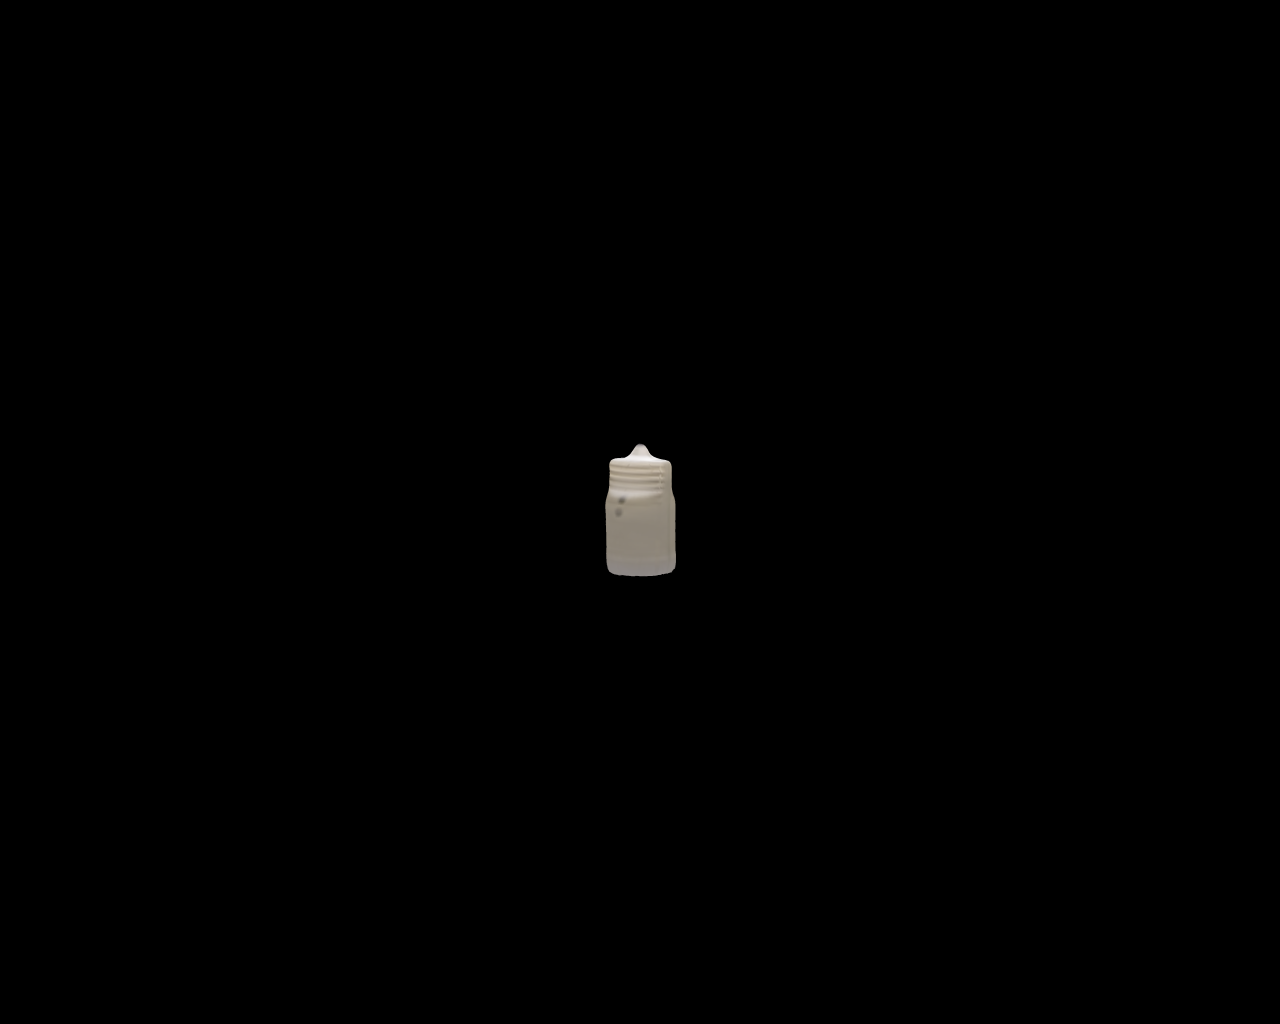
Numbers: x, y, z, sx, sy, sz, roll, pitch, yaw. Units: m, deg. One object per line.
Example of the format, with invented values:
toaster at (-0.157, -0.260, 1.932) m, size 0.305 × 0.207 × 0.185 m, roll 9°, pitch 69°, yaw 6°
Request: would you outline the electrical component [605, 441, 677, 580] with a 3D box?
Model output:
electrical component at (0.001, -0.003, 0.650) m, size 0.043 × 0.080 × 0.043 m, roll 0°, pitch 7°, yaw 0°
